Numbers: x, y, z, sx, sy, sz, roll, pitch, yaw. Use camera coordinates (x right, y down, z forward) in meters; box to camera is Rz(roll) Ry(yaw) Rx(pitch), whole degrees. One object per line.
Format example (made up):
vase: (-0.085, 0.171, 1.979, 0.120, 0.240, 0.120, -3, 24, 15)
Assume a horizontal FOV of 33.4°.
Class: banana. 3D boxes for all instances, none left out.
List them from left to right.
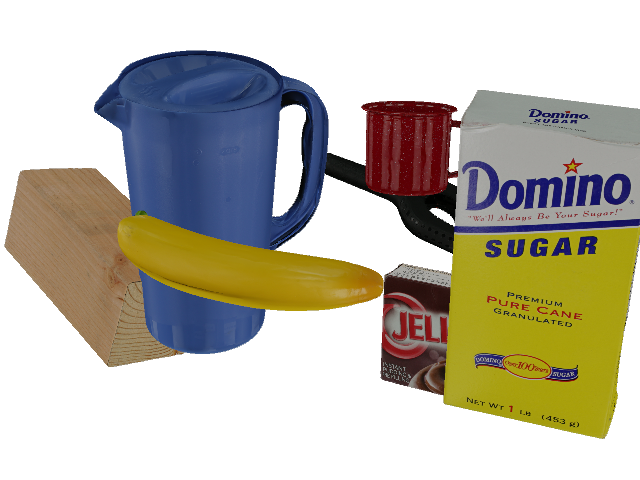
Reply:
banana: (-0.060, 0.011, 0.675, 0.198, 0.037, 0.069, 17, 35, 27)

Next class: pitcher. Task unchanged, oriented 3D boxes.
pitcher: (-0.089, -0.030, 0.903, 0.149, 0.243, 0.144, 18, 34, 25)

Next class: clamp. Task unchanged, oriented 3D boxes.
clamp: (0.107, -0.053, 1.235, 0.164, 0.036, 0.210, -15, 52, -28)

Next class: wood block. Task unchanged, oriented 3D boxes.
wood block: (-0.207, 0.019, 1.012, 0.090, 0.091, 0.206, -5, 34, -44)

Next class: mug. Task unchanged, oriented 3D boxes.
mug: (0.097, -0.090, 1.043, 0.117, 0.081, 0.093, 2, 14, 7)

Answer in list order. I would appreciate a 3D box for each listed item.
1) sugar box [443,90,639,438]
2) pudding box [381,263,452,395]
sugar box: (0.116, 0.015, 0.554, 0.093, 0.176, 0.048, 9, 34, 18)
pudding box: (0.103, 0.073, 0.822, 0.114, 0.090, 0.039, 10, 22, 25)
